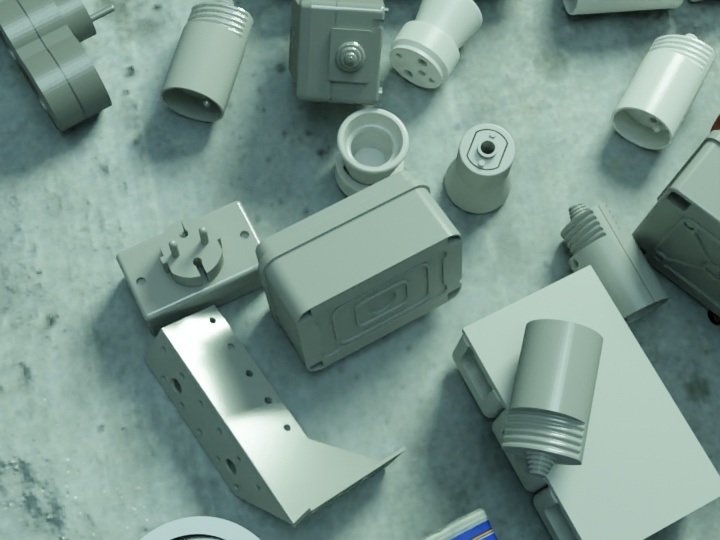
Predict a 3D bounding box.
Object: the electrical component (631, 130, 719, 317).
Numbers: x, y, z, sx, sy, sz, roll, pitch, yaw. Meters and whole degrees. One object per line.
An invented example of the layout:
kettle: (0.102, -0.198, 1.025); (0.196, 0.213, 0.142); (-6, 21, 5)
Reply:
electrical component: (0.231, -0.018, 0.655); (0.109, 0.108, 0.056); (39, 76, 10)

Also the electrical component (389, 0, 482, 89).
electrical component: (0.051, -0.157, 0.726); (0.045, 0.045, 0.055); (29, 72, 7)

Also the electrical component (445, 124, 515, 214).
electrical component: (0.078, -0.066, 0.683); (0.044, 0.065, 0.044); (0, 76, 1)

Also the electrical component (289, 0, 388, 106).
electrical component: (-0.016, -0.143, 0.684); (0.061, 0.096, 0.061); (3, 112, -2)

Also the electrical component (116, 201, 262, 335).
electrical component: (-0.101, -0.007, 0.649); (0.083, 0.075, 0.047); (-25, 74, -11)

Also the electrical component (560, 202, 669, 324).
electrical component: (0.156, -0.006, 0.681); (0.043, 0.043, 0.081); (-24, 74, -11)

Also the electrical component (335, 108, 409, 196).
electrical component: (0.007, -0.071, 0.688); (0.045, 0.055, 0.045); (1, 71, -3)

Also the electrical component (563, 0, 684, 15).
electrical component: (0.182, -0.219, 0.755); (0.077, 0.044, 0.079); (-5, 71, -5)

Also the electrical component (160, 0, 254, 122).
electrical component: (-0.100, -0.144, 0.713); (0.043, 0.043, 0.081); (14, 71, 2)

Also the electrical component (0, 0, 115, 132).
electrical component: (-0.199, -0.164, 0.709); (0.074, 0.052, 0.138); (-31, 76, -12)

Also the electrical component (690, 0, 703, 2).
electrical component: (0.267, -0.245, 0.766); (0.100, 0.048, 0.099); (-13, 72, -8)

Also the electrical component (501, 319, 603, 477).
electrical component: (0.104, 0.072, 0.583); (0.043, 0.043, 0.081); (14, 71, 2)

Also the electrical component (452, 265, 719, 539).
electrical component: (0.130, 0.088, 0.637); (0.089, 0.061, 0.150); (-25, 74, -11)

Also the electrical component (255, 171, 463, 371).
electrical component: (0.000, 0.000, 0.648); (0.113, 0.078, 0.057); (-27, 60, -12)

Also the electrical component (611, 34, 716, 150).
electrical component: (0.207, -0.126, 0.725); (0.043, 0.043, 0.081); (30, 72, 7)
